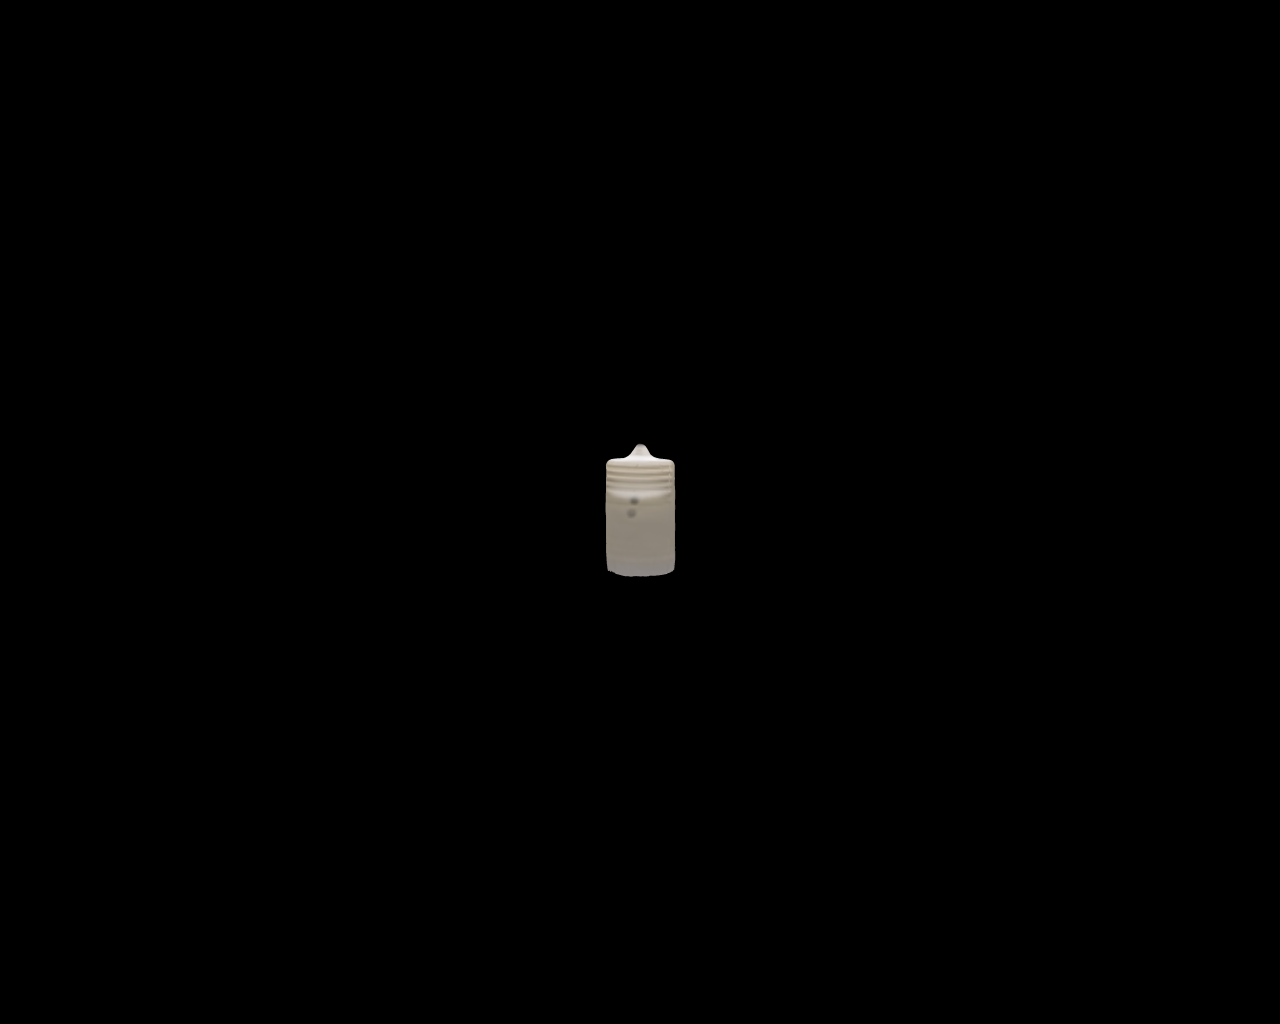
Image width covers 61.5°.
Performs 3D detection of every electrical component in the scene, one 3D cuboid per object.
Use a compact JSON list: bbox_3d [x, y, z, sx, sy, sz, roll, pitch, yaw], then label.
[{"bbox_3d":[0.001,-0.003,0.650,0.043,0.080,0.043,0,7,0],"label":"electrical component"}]
